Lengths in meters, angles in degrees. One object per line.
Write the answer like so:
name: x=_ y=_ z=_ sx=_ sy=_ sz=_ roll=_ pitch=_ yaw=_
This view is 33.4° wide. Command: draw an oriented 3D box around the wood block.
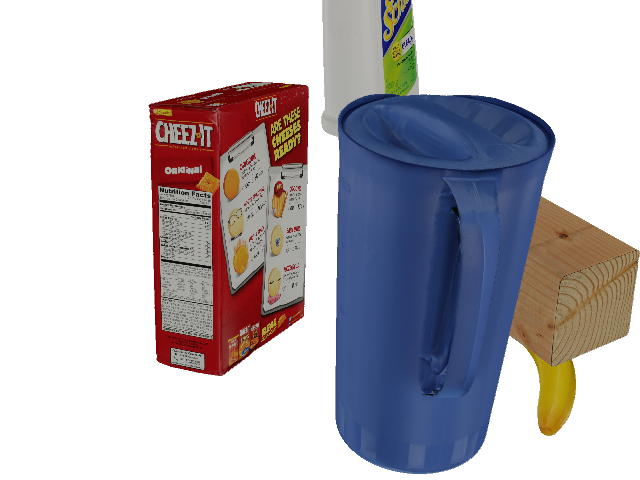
wood block: x=0.176 y=0.015 z=0.968 sx=0.090 sy=0.090 sz=0.206 roll=-17 pitch=33 yaw=-26

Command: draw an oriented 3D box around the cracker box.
cracker box: x=-0.073 y=-0.017 z=0.888 sx=0.072 sy=0.214 sz=0.164 roll=7 pitch=16 yaw=23

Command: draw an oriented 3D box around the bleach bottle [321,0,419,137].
bleach bottle: x=0.036 y=-0.216 z=0.879 sx=0.068 sy=0.251 sz=0.102 roll=11 pitch=35 yaw=26

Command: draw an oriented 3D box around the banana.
banana: x=0.233 y=0.131 z=1.135 sx=0.069 sy=0.037 sz=0.198 roll=-25 pitch=34 yaw=3

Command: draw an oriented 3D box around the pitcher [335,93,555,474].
pitcher: x=0.071 y=0.035 z=0.697 sx=0.145 sy=0.243 sz=0.149 roll=22 pitch=33 yaw=31
